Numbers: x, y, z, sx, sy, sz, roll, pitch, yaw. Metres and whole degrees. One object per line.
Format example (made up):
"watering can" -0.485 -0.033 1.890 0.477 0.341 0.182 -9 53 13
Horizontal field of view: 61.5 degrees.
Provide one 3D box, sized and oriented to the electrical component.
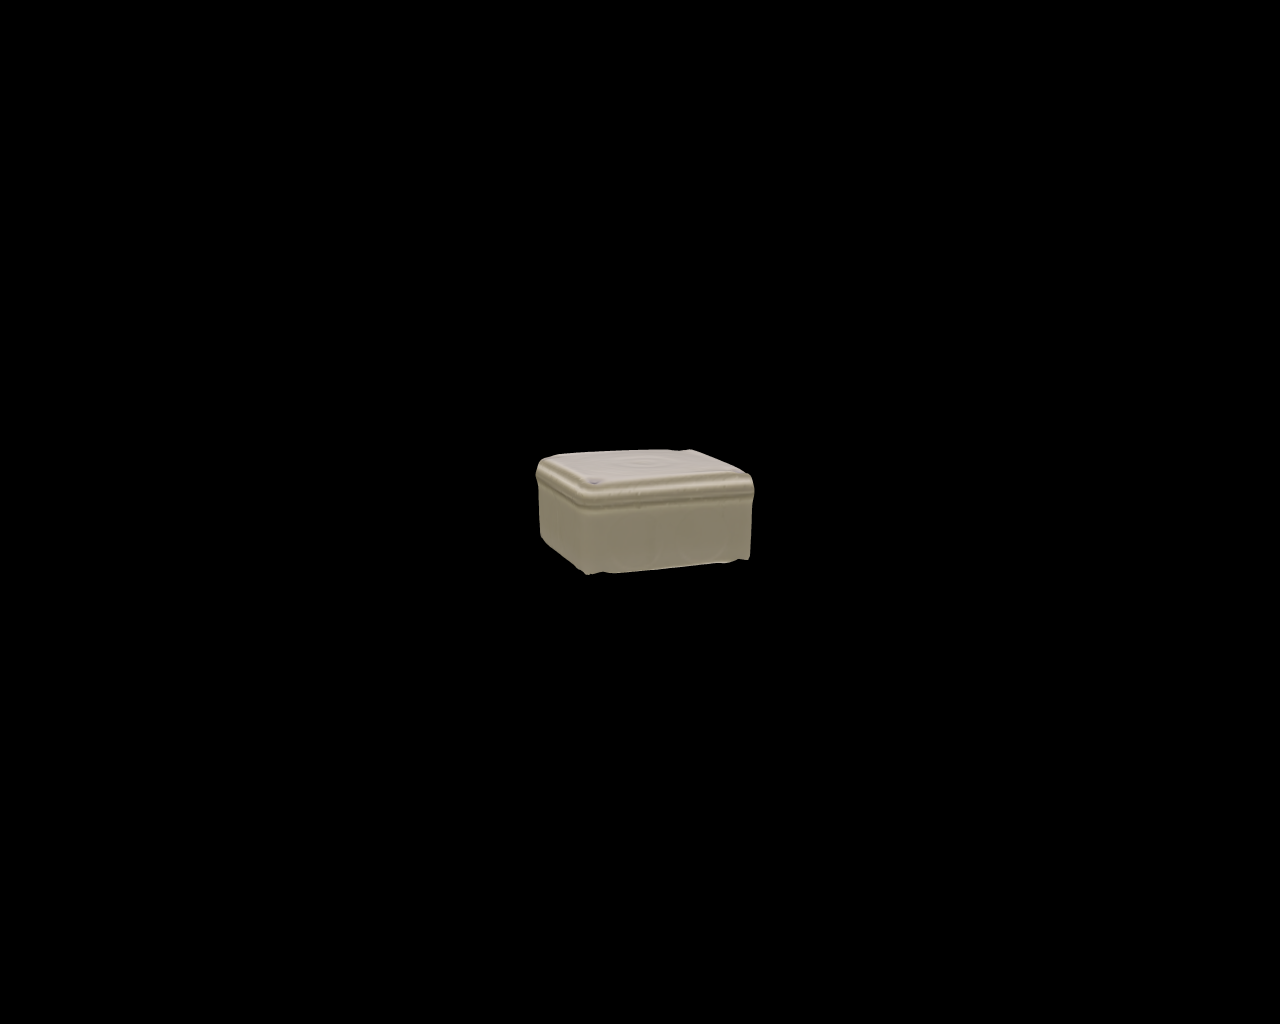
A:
"electrical component" 0.001 -0.003 0.650 0.109 0.056 0.109 -4 13 -19
